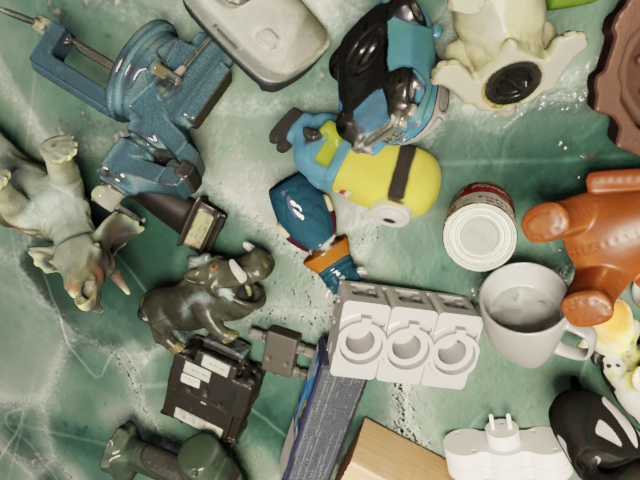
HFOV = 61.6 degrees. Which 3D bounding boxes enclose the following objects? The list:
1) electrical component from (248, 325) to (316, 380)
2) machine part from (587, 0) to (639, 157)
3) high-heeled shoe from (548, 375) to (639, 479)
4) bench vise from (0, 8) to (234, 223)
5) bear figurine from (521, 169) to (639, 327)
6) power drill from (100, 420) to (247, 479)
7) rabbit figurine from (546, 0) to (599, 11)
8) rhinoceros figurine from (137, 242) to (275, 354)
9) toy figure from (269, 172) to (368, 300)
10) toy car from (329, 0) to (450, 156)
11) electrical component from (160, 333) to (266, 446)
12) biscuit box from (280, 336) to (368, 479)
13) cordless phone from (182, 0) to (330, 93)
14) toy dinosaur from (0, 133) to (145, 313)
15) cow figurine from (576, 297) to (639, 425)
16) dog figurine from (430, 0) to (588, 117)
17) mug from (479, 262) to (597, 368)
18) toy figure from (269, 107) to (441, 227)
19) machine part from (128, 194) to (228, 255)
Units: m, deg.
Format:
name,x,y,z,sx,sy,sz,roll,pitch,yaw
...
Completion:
name,x,y,z,sx,sy,sz,roll,pitch,yaw
electrical component,-0.050,0.144,0.687,0.094,0.021,0.063,17,111,11
machine part,0.328,-0.149,0.466,0.180,0.056,0.179,5,109,15
high-heeled shoe,0.308,0.249,0.543,0.086,0.145,0.248,-30,94,24
bench vise,-0.215,-0.152,0.576,0.241,0.129,0.223,32,91,1
bear figurine,0.293,-0.016,0.437,0.196,0.132,0.120,-24,90,50
power drill,-0.190,0.339,0.745,0.208,0.086,0.231,15,133,22
rabbit figurine,0.260,-0.285,0.433,0.170,0.121,0.159,-18,94,3
rhinoceros figurine,-0.134,0.066,0.656,0.190,0.073,0.112,-23,105,24
toy figure,0.000,-0.002,0.610,0.064,0.058,0.154,-25,103,29
toy car,0.077,-0.147,0.511,0.103,0.162,0.109,21,143,-34
electrical component,-0.137,0.188,0.709,0.115,0.058,0.134,24,112,7
biscuit box,0.003,0.220,0.665,0.063,0.059,0.202,13,112,-10
cordless phone,-0.031,-0.255,0.531,0.146,0.089,0.184,46,109,0
toy dinosaur,-0.379,-0.056,0.674,0.405,0.131,0.192,26,147,24
cow figurine,0.316,0.126,0.542,0.068,0.098,0.167,-38,87,-11
dog figurine,0.146,-0.226,0.476,0.121,0.191,0.172,-4,145,-1
mug,0.218,0.086,0.539,0.110,0.081,0.107,18,153,30
toy figure,0.039,-0.082,0.562,0.180,0.082,0.089,33,115,8
machine part,-0.183,-0.038,0.666,0.139,0.039,0.084,29,120,5
